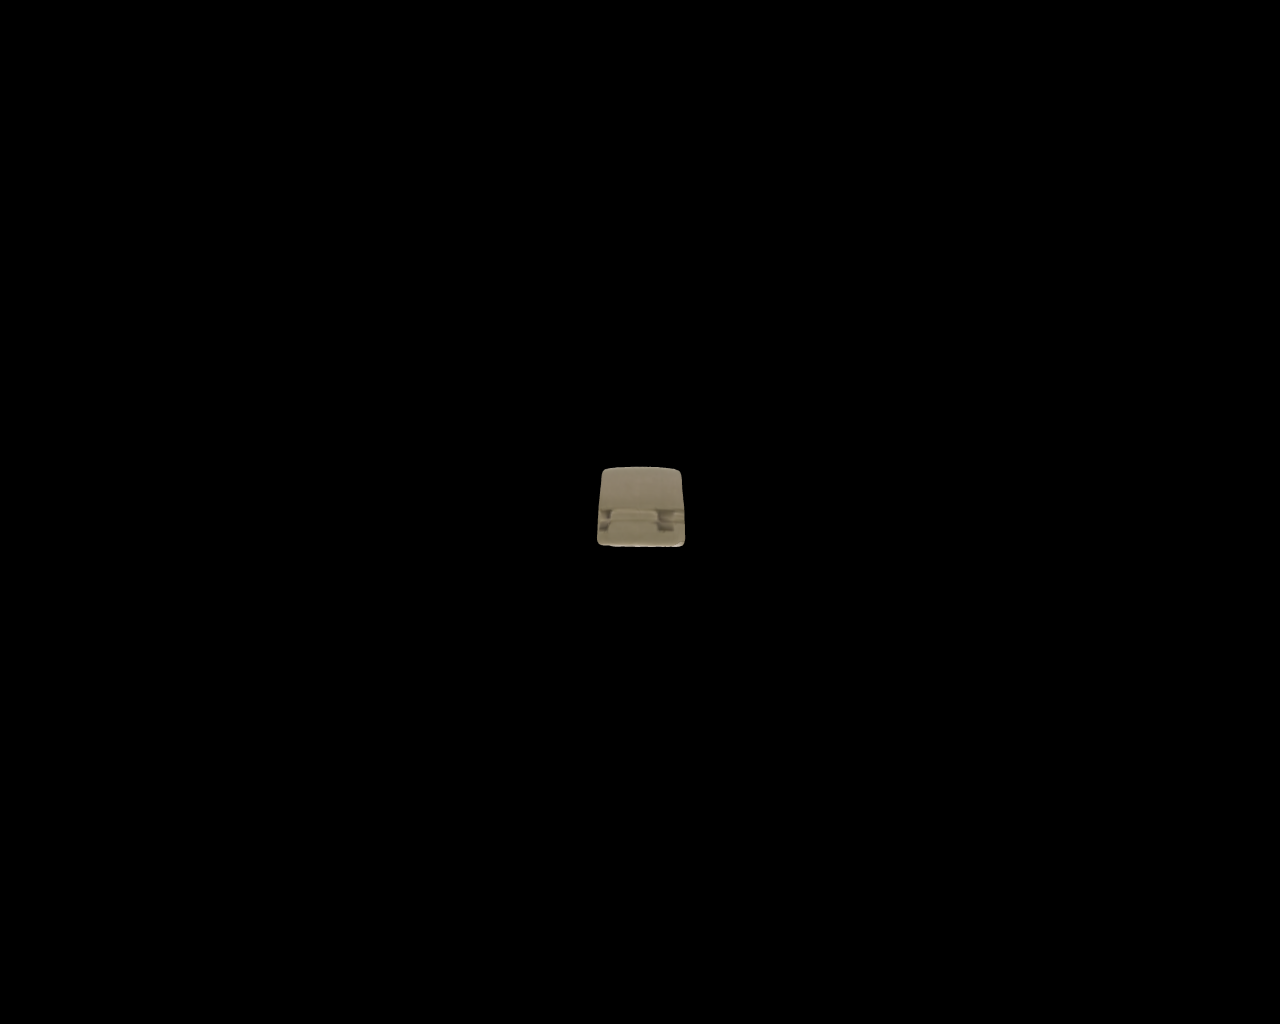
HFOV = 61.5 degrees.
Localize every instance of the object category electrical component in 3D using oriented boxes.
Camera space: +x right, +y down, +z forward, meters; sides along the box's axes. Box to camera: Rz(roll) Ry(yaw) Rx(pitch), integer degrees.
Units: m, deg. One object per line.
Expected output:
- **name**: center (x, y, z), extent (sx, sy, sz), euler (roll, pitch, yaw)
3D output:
- **electrical component**: center (0.001, -0.003, 0.650), extent (0.055, 0.047, 0.055), euler (0, -3, 0)
